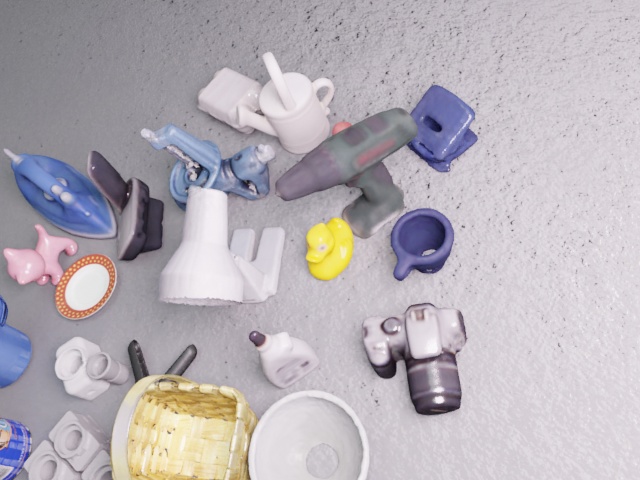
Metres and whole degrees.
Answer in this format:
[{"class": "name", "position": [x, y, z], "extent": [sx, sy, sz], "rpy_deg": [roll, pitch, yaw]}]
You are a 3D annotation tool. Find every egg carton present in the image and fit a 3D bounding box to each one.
[{"class": "egg carton", "position": [-0.170, -0.277, 1.138], "extent": [0.150, 0.069, 0.107], "rpy_deg": [30, 76, 29]}]

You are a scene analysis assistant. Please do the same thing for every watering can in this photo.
[{"class": "watering can", "position": [-0.063, -0.242, 1.009], "extent": [0.173, 0.194, 0.100], "rpy_deg": [-42, 58, -6]}]

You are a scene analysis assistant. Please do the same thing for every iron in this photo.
[{"class": "iron", "position": [-0.508, -0.095, 1.114], "extent": [0.257, 0.142, 0.119], "rpy_deg": [30, 76, 29]}]

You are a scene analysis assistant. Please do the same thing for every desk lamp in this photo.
[{"class": "desk lamp", "position": [-0.150, 0.029, 0.883], "extent": [0.117, 0.214, 0.203], "rpy_deg": [-2, 63, 18]}]

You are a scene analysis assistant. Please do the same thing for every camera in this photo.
[{"class": "camera", "position": [0.133, 0.165, 0.781], "extent": [0.143, 0.101, 0.137], "rpy_deg": [-12, 60, 13]}]

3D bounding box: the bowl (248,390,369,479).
[{"class": "bowl", "position": [-0.008, 0.294, 0.775], "extent": [0.167, 0.075, 0.167], "rpy_deg": [-8, 61, 15]}]

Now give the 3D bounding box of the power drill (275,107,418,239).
[{"class": "power drill", "position": [0.056, -0.092, 0.880], "extent": [0.230, 0.209, 0.075], "rpy_deg": [-39, 58, -4]}]

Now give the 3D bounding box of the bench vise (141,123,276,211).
[{"class": "bench vise", "position": [-0.192, -0.146, 0.986], "extent": [0.207, 0.220, 0.121], "rpy_deg": [-30, 58, 2]}]

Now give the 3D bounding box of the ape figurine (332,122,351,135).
[{"class": "ape figurine", "position": [0.048, -0.169, 0.993], "extent": [0.076, 0.092, 0.077], "rpy_deg": [-32, 58, 1]}]

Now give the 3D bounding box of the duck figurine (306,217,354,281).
[{"class": "duck figurine", "position": [0.008, 0.003, 0.918], "extent": [0.077, 0.086, 0.105], "rpy_deg": [15, 69, 25]}]

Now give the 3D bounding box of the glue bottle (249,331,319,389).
[{"class": "glue bottle", "position": [-0.060, 0.159, 0.806], "extent": [0.078, 0.173, 0.037], "rpy_deg": [-33, 57, 0]}]

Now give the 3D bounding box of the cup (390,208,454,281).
[{"class": "cup", "position": [0.151, 0.023, 0.854], "extent": [0.091, 0.095, 0.118], "rpy_deg": [26, 74, 29]}]

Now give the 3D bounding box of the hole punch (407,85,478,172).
[{"class": "hole punch", "position": [0.197, -0.185, 0.951], "extent": [0.101, 0.091, 0.108], "rpy_deg": [-40, 58, -5]}]

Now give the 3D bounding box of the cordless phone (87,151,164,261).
[{"class": "cordless phone", "position": [-0.364, -0.060, 1.020], "extent": [0.094, 0.185, 0.147], "rpy_deg": [-18, 59, 9]}]

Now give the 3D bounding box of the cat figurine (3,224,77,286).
[{"class": "cat figurine", "position": [-0.530, 0.033, 1.067], "extent": [0.067, 0.118, 0.128], "rpy_deg": [0, 63, 19]}]
